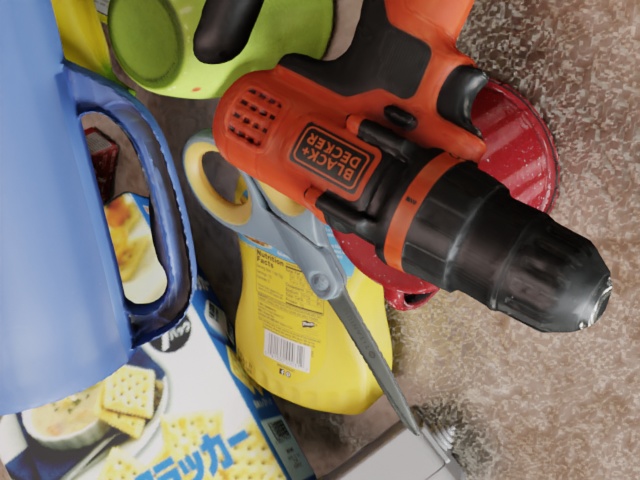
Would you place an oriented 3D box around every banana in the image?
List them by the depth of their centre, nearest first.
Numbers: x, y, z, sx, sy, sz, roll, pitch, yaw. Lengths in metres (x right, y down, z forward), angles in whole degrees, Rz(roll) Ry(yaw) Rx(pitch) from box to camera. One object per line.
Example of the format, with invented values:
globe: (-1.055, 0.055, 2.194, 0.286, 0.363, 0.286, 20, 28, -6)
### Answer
banana: (-0.136, -0.172, 0.572, 0.070, 0.037, 0.198, 5, 115, 22)

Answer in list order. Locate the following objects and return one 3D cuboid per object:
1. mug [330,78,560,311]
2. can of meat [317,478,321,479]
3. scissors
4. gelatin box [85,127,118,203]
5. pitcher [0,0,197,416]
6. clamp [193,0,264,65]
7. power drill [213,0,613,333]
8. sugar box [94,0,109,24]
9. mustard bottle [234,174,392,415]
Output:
mug: (0.054, -0.016, 0.523, 0.093, 0.081, 0.117, 30, 129, 25)
can of meat: (0.012, 0.200, 0.693, 0.084, 0.057, 0.102, 56, 136, 4)
scissors: (-0.014, 0.015, 0.562, 0.096, 0.016, 0.202, -5, 110, 38)
gelatin box: (-0.178, -0.024, 0.724, 0.030, 0.073, 0.089, 36, 131, 20)
pitcher: (-0.170, -0.040, 0.559, 0.145, 0.148, 0.243, 9, 113, 43)
clamp: (-0.010, -0.187, 0.464, 0.210, 0.036, 0.164, -27, 78, 23)
power drill: (0.066, -0.076, 0.430, 0.185, 0.057, 0.187, 30, 91, 23)
sugar box: (-0.115, -0.214, 0.590, 0.093, 0.048, 0.176, 33, 127, 26)
mustard bottle: (-0.004, 0.001, 0.598, 0.096, 0.058, 0.192, 20, 124, 31)
